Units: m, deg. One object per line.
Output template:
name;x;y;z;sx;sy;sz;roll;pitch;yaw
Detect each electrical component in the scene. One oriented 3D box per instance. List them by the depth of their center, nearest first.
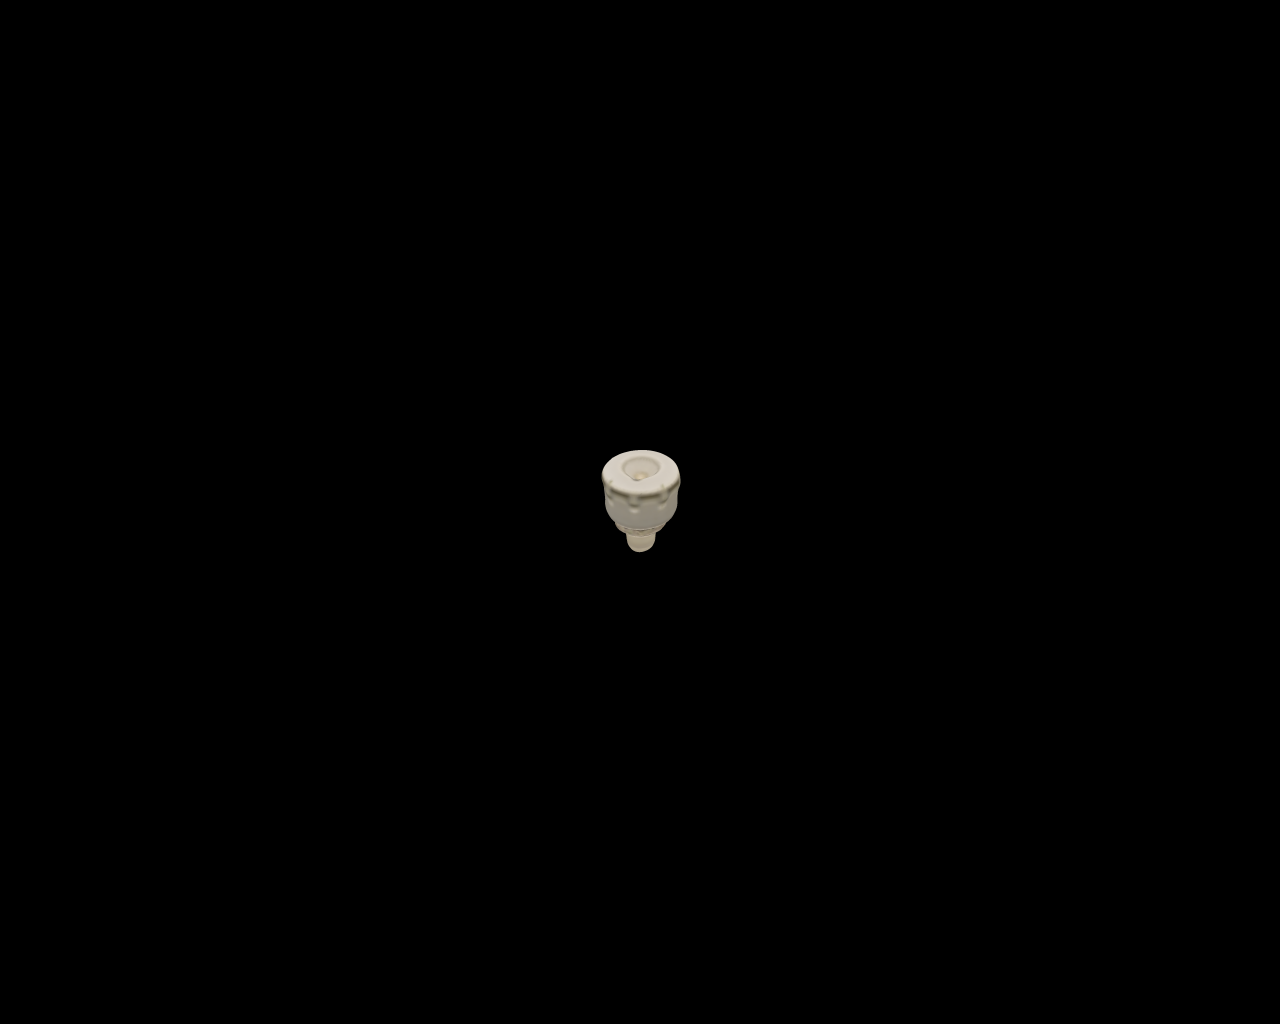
electrical component;0.001;-0.003;0.650;0.048;0.062;0.048;0;36;0
